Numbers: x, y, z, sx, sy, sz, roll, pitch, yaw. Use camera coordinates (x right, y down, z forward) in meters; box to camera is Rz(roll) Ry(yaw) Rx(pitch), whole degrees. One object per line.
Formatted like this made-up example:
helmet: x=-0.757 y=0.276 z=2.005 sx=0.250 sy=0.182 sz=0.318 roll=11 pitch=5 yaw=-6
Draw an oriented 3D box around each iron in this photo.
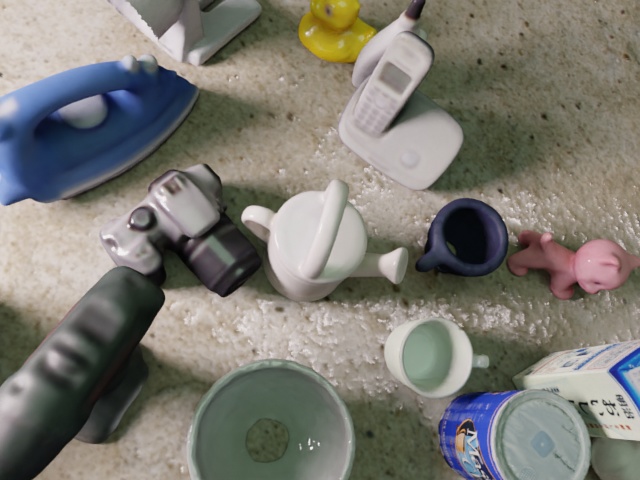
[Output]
iron: x=-0.247 y=-0.145 z=0.617 sx=0.259 sy=0.141 sz=0.118 roll=-31 pitch=82 yaw=-17

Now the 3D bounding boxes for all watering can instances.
watering can: x=0.006 y=0.000 z=0.600 sx=0.173 sy=0.194 sz=0.101 roll=0 pitch=75 yaw=-11

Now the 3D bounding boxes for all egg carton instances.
egg carton: x=0.387 y=0.270 z=0.668 sx=0.150 sy=0.069 sz=0.107 roll=43 pitch=71 yaw=2

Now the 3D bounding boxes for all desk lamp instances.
desk lamp: x=-0.162 y=-0.295 z=0.637 sx=0.118 sy=0.213 sz=0.203 roll=42 pitch=71 yaw=2

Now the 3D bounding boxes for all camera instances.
camera: x=-0.140 y=0.003 z=0.619 sx=0.143 sy=0.100 sz=0.137 roll=-42 pitch=86 yaw=-18

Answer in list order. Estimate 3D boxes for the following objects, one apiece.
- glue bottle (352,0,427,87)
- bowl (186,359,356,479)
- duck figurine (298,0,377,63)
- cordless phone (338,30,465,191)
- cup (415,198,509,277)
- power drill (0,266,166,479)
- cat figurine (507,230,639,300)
glue bottle: x=0.094 y=-0.235 z=0.693 sx=0.078 sy=0.173 sz=0.037 roll=12 pitch=73 yaw=-7
bowl: x=-0.052 y=0.209 z=0.594 sx=0.167 sy=0.074 sz=0.167 roll=3 pitch=74 yaw=-10
duck figurine: x=0.028 y=-0.283 z=0.739 sx=0.104 sy=0.086 sz=0.077 roll=16 pitch=72 yaw=-6
cordless phone: x=0.109 y=-0.148 z=0.666 sx=0.147 sy=0.185 sz=0.094 roll=33 pitch=71 yaw=-1
cup: x=0.152 y=0.013 z=0.678 sx=0.118 sy=0.095 sz=0.091 roll=-30 pitch=82 yaw=-17
power drill: x=-0.218 y=0.136 z=0.510 sx=0.075 sy=0.208 sz=0.230 roll=30 pitch=71 yaw=-1
cat figurine: x=0.314 y=0.024 z=0.696 sx=0.128 sy=0.117 sz=0.067 roll=26 pitch=71 yaw=-3
